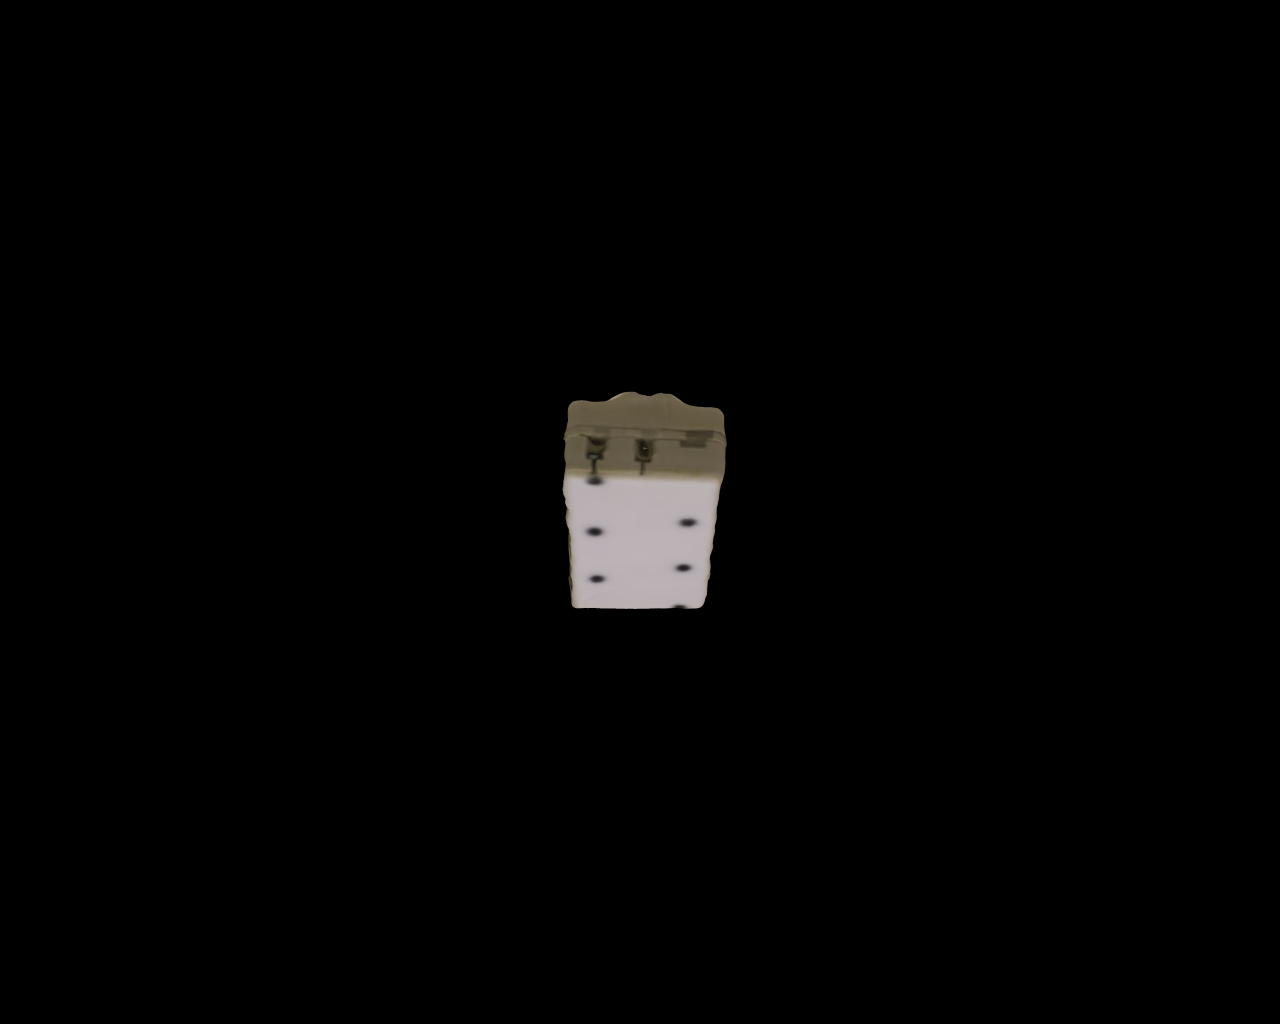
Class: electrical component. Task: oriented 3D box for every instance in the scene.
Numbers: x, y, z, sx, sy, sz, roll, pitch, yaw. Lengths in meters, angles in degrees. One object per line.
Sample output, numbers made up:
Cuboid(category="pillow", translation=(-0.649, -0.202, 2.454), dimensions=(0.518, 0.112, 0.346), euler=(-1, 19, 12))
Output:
Cuboid(category="electrical component", translation=(0.001, -0.003, 0.650), dimensions=(0.089, 0.062, 0.150), euler=(1, -34, -2))
